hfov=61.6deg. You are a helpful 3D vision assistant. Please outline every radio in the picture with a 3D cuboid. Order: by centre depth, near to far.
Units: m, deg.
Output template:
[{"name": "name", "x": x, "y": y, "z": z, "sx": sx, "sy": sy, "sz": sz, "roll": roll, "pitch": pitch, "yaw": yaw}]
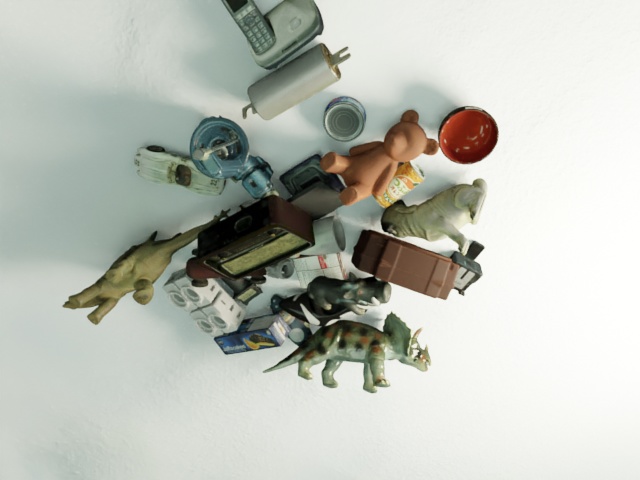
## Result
[{"name": "radio", "x": -0.137, "y": -0.001, "z": 1.107, "sx": 0.230, "sy": 0.073, "sz": 0.131, "roll": -25, "pitch": 146, "yaw": 25}]

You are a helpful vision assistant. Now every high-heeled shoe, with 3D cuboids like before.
[{"name": "high-heeled shoe", "x": 0.035, "y": 0.130, "z": 1.256, "sx": 0.249, "sy": 0.086, "sz": 0.145, "roll": 2, "pitch": 141, "yaw": -13}]

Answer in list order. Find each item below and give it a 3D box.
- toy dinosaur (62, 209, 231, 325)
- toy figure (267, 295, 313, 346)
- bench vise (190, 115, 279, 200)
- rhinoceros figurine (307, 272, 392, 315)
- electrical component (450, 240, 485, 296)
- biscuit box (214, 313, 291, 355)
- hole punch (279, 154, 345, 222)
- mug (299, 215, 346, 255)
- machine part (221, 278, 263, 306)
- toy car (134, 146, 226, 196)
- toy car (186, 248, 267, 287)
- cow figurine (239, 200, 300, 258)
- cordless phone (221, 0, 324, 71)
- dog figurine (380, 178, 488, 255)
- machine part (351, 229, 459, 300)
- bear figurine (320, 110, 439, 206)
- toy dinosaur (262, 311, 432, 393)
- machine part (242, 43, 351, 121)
[{"name": "toy dinosaur", "x": -0.403, "y": 0.058, "z": 1.212, "sx": 0.472, "sy": 0.199, "sz": 0.105, "roll": -23, "pitch": 114, "yaw": 20}, {"name": "toy figure", "x": -0.073, "y": 0.203, "z": 1.343, "sx": 0.064, "sy": 0.058, "sz": 0.154, "roll": -42, "pitch": 112, "yaw": -14}, {"name": "bench vise", "x": -0.177, "y": -0.147, "z": 1.043, "sx": 0.129, "sy": 0.240, "sz": 0.223, "roll": -29, "pitch": 93, "yaw": 12}, {"name": "rhinoceros figurine", "x": 0.066, "y": 0.109, "z": 1.171, "sx": 0.191, "sy": 0.073, "sz": 0.112, "roll": 3, "pitch": 150, "yaw": 28}, {"name": "electrical component", "x": 0.328, "y": 0.061, "z": 1.207, "sx": 0.075, "sy": 0.048, "sz": 0.119, "roll": 30, "pitch": 122, "yaw": -11}, {"name": "biscuit box", "x": -0.172, "y": 0.236, "z": 1.339, "sx": 0.203, "sy": 0.059, "sz": 0.062, "roll": -17, "pitch": 115, "yaw": 36}, {"name": "hole punch", "x": -0.014, "y": -0.107, "z": 1.138, "sx": 0.142, "sy": 0.092, "sz": 0.115, "roll": -30, "pitch": 145, "yaw": 21}, {"name": "mug", "x": -0.002, "y": -0.004, "z": 1.189, "sx": 0.107, "sy": 0.109, "sz": 0.080, "roll": -11, "pitch": 82, "yaw": 16}, {"name": "machine part", "x": -0.210, "y": 0.102, "z": 1.310, "sx": 0.138, "sy": 0.039, "sz": 0.084, "roll": 39, "pitch": 126, "yaw": -18}, {"name": "toy car", "x": -0.302, "y": -0.148, "z": 1.157, "sx": 0.202, "sy": 0.056, "sz": 0.073, "roll": 14, "pitch": 122, "yaw": -1}, {"name": "toy car", "x": -0.208, "y": 0.060, "z": 1.247, "sx": 0.202, "sy": 0.053, "sz": 0.089, "roll": -3, "pitch": 104, "yaw": -17}, {"name": "cow figurine", "x": -0.112, "y": -0.019, "z": 1.202, "sx": 0.098, "sy": 0.068, "sz": 0.167, "roll": -19, "pitch": 117, "yaw": 18}, {"name": "cordless phone", "x": -0.091, "y": -0.414, "z": 0.954, "sx": 0.147, "sy": 0.089, "sz": 0.184, "roll": -29, "pitch": 109, "yaw": 23}, {"name": "dog figurine", "x": 0.235, "y": -0.069, "z": 1.123, "sx": 0.191, "sy": 0.121, "sz": 0.172, "roll": 23, "pitch": 81, "yaw": 19}, {"name": "machine part", "x": 0.174, "y": 0.046, "z": 1.126, "sx": 0.201, "sy": 0.201, "sz": 0.087, "roll": 20, "pitch": 95, "yaw": -4}, {"name": "bear figurine", "x": 0.120, "y": -0.162, "z": 1.051, "sx": 0.196, "sy": 0.132, "sz": 0.120, "roll": -35, "pitch": 77, "yaw": 32}, {"name": "toy dinosaur", "x": 0.069, "y": 0.258, "z": 1.298, "sx": 0.405, "sy": 0.192, "sz": 0.131, "roll": 6, "pitch": 151, "yaw": 10}, {"name": "machine part", "x": -0.049, "y": -0.298, "z": 1.021, "sx": 0.243, "sy": 0.079, "sz": 0.079, "roll": -25, "pitch": 115, "yaw": 21}]
